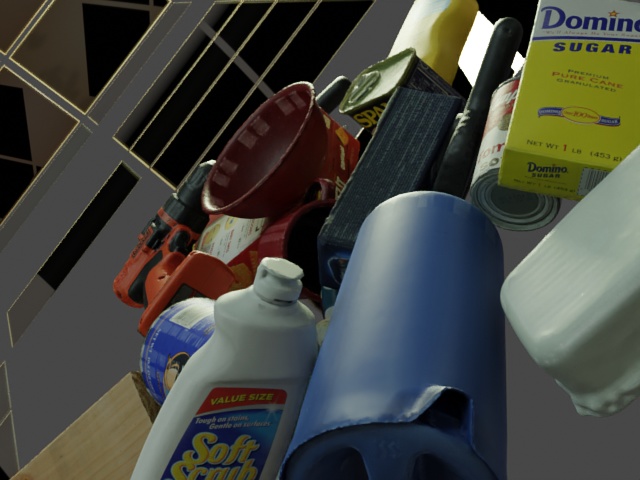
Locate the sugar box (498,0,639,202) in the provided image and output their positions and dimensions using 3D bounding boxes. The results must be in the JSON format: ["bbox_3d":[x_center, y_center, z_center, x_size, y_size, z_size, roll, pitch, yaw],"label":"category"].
[{"bbox_3d":[0.188,-0.106,0.761,0.048,0.093,0.176,88,-163,-53],"label":"sugar box"}]

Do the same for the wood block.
[{"bbox_3d":[-0.189,0.212,0.989,0.206,0.090,0.090,-41,65,26],"label":"wood block"}]

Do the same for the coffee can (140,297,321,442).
[{"bbox_3d":[-0.070,0.107,0.855,0.141,0.102,0.102,12,66,57],"label":"coffee can"}]

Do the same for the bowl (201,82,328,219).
[{"bbox_3d":[-0.043,-0.076,1.042,0.162,0.055,0.162,-40,27,25],"label":"bowl"}]

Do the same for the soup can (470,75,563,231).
[{"bbox_3d":[0.154,-0.065,0.803,0.069,0.068,0.102,-29,32,45],"label":"soup can"}]

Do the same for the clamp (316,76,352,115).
[{"bbox_3d":[-0.048,-0.114,1.290,0.165,0.036,0.209,-29,21,44],"label":"clamp"}]

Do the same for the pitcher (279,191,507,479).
[{"bbox_3d":[0.056,0.085,0.704,0.149,0.145,0.242,-14,34,23],"label":"pitcher"}]

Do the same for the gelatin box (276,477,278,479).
[{"bbox_3d":[-0.034,0.204,0.817,0.073,0.030,0.089,-53,22,4],"label":"gelatin box"}]

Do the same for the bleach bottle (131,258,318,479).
[{"bbox_3d":[-0.070,0.124,0.727,0.068,0.102,0.251,-93,20,-66],"label":"bleach bottle"}]

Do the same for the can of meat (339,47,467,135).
[{"bbox_3d":[0.082,-0.126,1.015,0.102,0.084,0.057,-16,42,56],"label":"can of meat"}]

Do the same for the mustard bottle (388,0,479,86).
[{"bbox_3d":[0.117,-0.212,1.110,0.096,0.058,0.191,-26,34,50],"label":"mustard bottle"}]

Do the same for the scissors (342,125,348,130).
[{"bbox_3d":[-0.043,-0.058,1.251,0.202,0.016,0.096,-30,32,44],"label":"scissors"}]

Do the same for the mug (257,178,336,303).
[{"bbox_3d":[-0.006,0.001,0.978,0.082,0.093,0.117,169,106,-66],"label":"mug"}]

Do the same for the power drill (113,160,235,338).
[{"bbox_3d":[-0.140,0.017,1.091,0.184,0.057,0.188,-56,23,9],"label":"power drill"}]

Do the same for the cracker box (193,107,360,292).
[{"bbox_3d":[-0.054,-0.017,1.138,0.214,0.072,0.164,-38,28,31],"label":"cracker box"}]

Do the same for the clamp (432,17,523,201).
[{"bbox_3d":[0.130,-0.097,0.883,0.120,0.039,0.171,76,-147,-60],"label":"clamp"}]
